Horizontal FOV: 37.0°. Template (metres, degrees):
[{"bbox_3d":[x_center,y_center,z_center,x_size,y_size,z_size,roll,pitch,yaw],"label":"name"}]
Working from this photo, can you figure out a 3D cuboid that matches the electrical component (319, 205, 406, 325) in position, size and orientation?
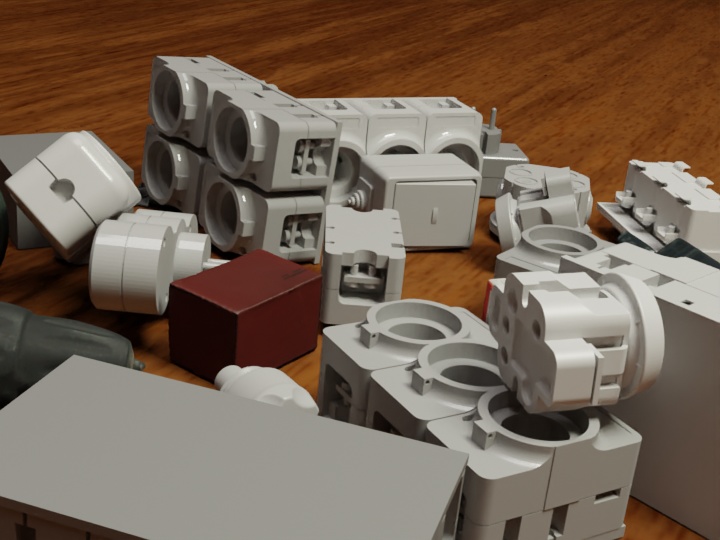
[{"bbox_3d":[0.000,0.000,0.698,0.050,0.055,0.089,4,23,-3],"label":"electrical component"}]

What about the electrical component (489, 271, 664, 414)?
[{"bbox_3d":[0.099,0.031,0.483,0.057,0.058,0.078,-3,23,-13],"label":"electrical component"}]

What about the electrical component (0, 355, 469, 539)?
[{"bbox_3d":[-0.062,0.103,0.433,0.186,0.060,0.105,12,24,15],"label":"electrical component"}]

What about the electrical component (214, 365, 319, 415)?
[{"bbox_3d":[-0.052,0.068,0.540,0.043,0.043,0.062,-10,26,-33],"label":"electrical component"}]

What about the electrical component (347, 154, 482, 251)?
[{"bbox_3d":[0.039,-0.050,0.820,0.096,0.061,0.061,-4,25,-22],"label":"electrical component"}]

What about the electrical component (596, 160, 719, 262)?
[{"bbox_3d":[0.248,-0.041,0.847,0.079,0.063,0.121,1,23,-11],"label":"electrical component"}]

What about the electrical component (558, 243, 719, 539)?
[{"bbox_3d":[0.180,0.067,0.516,0.060,0.105,0.186,-15,31,-41],"label":"electrical component"}]

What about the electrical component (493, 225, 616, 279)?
[{"bbox_3d":[0.131,0.005,0.717,0.050,0.055,0.089,22,27,33],"label":"electrical component"}]

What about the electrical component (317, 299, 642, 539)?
[{"bbox_3d":[0.052,0.073,0.528,0.089,0.061,0.150,-8,26,-29],"label":"electrical component"}]

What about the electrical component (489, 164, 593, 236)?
[{"bbox_3d":[0.146,-0.050,0.858,0.080,0.051,0.080,5,22,-2],"label":"electrical component"}]

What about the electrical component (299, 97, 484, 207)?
[{"bbox_3d":[0.018,-0.088,0.869,0.150,0.089,0.061,-4,25,-22],"label":"electrical component"}]

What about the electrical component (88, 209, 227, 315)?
[{"bbox_3d":[-0.112,-0.006,0.660,0.074,0.052,0.138,6,7,0],"label":"electrical component"}]

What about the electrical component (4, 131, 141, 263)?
[{"bbox_3d":[-0.177,-0.046,0.668,0.059,0.053,0.095,-42,4,-13],"label":"electrical component"}]

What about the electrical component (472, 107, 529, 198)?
[{"bbox_3d":[0.105,-0.107,0.954,0.083,0.075,0.047,2,23,-9],"label":"electrical component"}]

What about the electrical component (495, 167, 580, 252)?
[{"bbox_3d":[0.132,-0.032,0.791,0.057,0.078,0.058,-10,20,13],"label":"electrical component"}]

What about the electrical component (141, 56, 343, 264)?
[{"bbox_3d":[-0.099,-0.086,0.804,0.060,0.105,0.186,-7,27,-37],"label":"electrical component"}]

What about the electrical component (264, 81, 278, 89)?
[{"bbox_3d":[-0.096,-0.133,0.965,0.042,0.063,0.081,-5,67,-23],"label":"electrical component"}]

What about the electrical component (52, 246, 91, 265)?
[{"bbox_3d":[-0.189,-0.038,0.737,0.043,0.062,0.043,5,23,-2],"label":"electrical component"}]
